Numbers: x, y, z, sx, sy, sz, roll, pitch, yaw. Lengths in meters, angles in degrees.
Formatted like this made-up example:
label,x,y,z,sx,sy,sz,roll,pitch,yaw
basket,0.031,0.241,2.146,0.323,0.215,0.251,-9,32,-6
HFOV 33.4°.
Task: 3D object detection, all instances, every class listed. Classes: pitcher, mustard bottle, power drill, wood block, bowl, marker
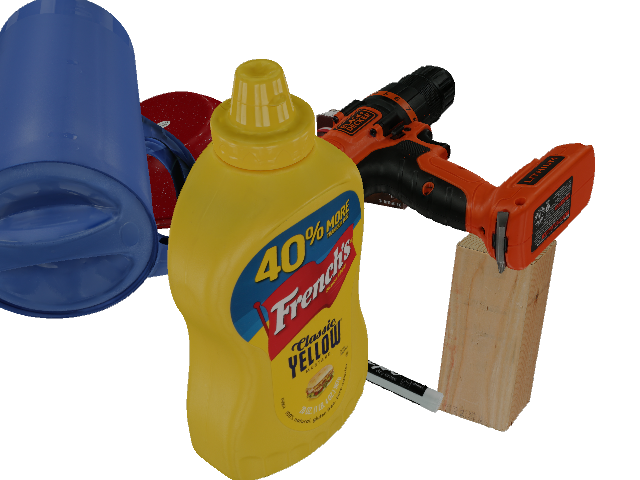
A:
label,x,y,z,sx,sy,sz,roll,pitch,yaw
pitcher,-0.175,-0.069,0.765,0.145,0.243,0.149,-23,-49,10
mustard bottle,-0.020,0.011,0.458,0.058,0.192,0.096,30,48,34
power drill,0.096,-0.059,0.767,0.188,0.057,0.184,22,47,33
wood block,0.198,0.097,1.209,0.090,0.206,0.090,16,24,25
bowl,-0.132,-0.083,0.946,0.162,0.055,0.162,-9,42,8
marker,0.054,0.124,0.977,0.121,0.020,0.020,23,7,16

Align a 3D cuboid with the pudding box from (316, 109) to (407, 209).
label,x,y,z,sx,sy,sz,roll,pitch,yaw
pudding box,0.050,-0.089,1.149,0.114,0.090,0.039,11,26,29
